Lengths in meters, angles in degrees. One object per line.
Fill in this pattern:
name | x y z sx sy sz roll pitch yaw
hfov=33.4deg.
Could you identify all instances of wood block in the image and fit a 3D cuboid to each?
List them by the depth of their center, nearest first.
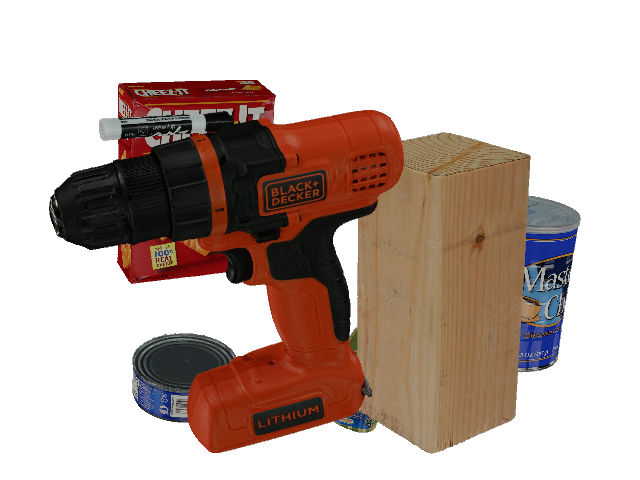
wood block | 0.087 0.035 0.780 0.090 0.206 0.090 -14 24 -35

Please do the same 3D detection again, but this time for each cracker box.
cracker box | -0.140 -0.066 1.192 0.164 0.214 0.072 -5 25 -24

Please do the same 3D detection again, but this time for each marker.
marker | -0.134 -0.101 0.939 0.120 0.020 0.020 -7 3 -25

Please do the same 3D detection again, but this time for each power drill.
power drill | -0.043 0.026 0.580 0.184 0.188 0.057 -12 36 -15

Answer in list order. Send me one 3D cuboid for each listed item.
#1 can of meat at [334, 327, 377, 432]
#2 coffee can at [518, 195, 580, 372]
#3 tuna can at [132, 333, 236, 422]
can of meat | 0.052 0.159 1.226 0.057 0.084 0.102 14 25 13
coffee can | 0.179 0.037 0.993 0.103 0.140 0.103 4 19 -2
tuna can | -0.112 0.113 0.878 0.086 0.034 0.086 5 26 -3
